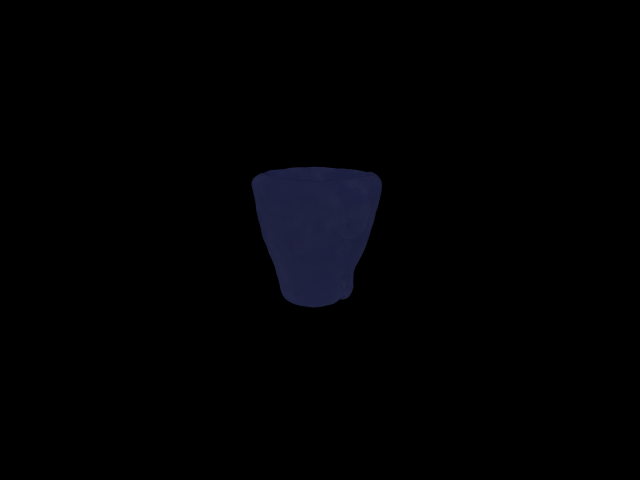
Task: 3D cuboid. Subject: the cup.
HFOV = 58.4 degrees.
[{"bbox_3d":[0.004,0.001,0.400,0.092,0.095,0.117,-6,15,-23],"label":"cup"}]
